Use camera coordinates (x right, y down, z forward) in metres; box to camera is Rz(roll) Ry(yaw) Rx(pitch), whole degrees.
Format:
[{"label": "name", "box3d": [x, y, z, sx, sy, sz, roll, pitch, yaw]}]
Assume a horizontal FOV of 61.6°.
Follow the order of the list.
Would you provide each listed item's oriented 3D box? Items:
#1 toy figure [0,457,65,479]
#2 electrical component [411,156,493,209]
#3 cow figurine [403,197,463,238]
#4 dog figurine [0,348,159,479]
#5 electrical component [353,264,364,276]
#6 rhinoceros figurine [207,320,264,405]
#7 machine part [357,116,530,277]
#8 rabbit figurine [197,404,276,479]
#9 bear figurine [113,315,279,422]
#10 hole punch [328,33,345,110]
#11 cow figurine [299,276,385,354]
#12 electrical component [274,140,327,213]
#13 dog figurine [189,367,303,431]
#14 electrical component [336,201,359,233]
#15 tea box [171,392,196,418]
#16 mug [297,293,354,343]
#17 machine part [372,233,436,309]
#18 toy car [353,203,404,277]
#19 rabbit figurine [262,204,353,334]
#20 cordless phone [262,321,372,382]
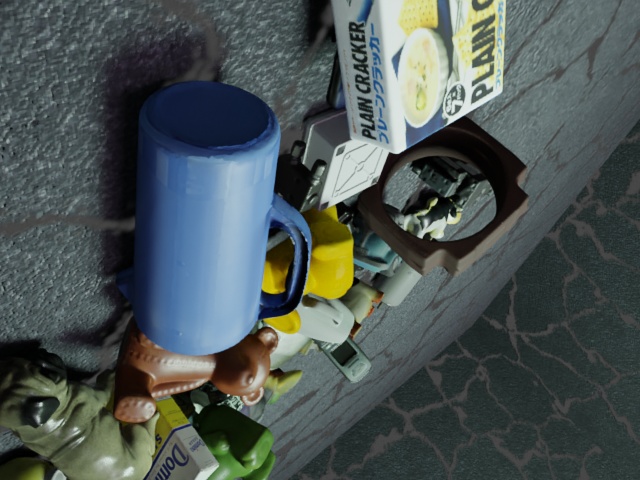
[{"label": "toy figure", "box3d": [-0.368, 0.335, 0.704, 0.089, 0.082, 0.180, 0, 152, -11]}, {"label": "electrical component", "box3d": [0.221, -0.110, 0.881, 0.134, 0.115, 0.058, -18, 141, -46]}, {"label": "cow figurine", "box3d": [0.225, -0.055, 1.050, 0.167, 0.068, 0.098, -26, 145, -38]}, {"label": "dog figurine", "box3d": [-0.258, 0.205, 0.559, 0.121, 0.172, 0.190, -50, 166, -15]}, {"label": "electrical component", "box3d": [0.016, 0.044, 0.869, 0.102, 0.078, 0.045, -5, 115, -61]}, {"label": "rhinoceros figurine", "box3d": [-0.128, 0.150, 0.765, 0.112, 0.073, 0.190, -15, 132, -26]}, {"label": "machine part", "box3d": [0.170, -0.064, 0.761, 0.201, 0.201, 0.087, -42, 161, -7]}, {"label": "rabbit figurine", "box3d": [-0.164, 0.311, 0.731, 0.170, 0.159, 0.121, -48, 161, -36]}, {"label": "bear figurine", "box3d": [-0.135, 0.149, 0.636, 0.196, 0.132, 0.120, 21, 91, -23]}, {"label": "hole punch", "box3d": [0.080, -0.179, 0.567, 0.142, 0.092, 0.115, -27, 148, -28]}, {"label": "cow figurine", "box3d": [0.018, 0.133, 0.980, 0.195, 0.127, 0.085, -44, 162, -42]}, {"label": "electrical component", "box3d": [-0.026, -0.064, 0.611, 0.021, 0.063, 0.094, -21, 149, -44]}, {"label": "dog figurine", "box3d": [-0.138, 0.283, 0.973, 0.219, 0.109, 0.191, -43, 155, -15]}, {"label": "electrical component", "box3d": [-0.002, -0.002, 0.778, 0.119, 0.048, 0.074, -41, 157, -3]}, {"label": "tea box", "box3d": [-0.275, 0.290, 0.797, 0.169, 0.068, 0.098, -52, 157, 15]}, {"label": "mug", "box3d": [0.001, 0.106, 0.789, 0.109, 0.107, 0.081, -23, -139, 60]}, {"label": "machine part", "box3d": [0.186, 0.061, 1.162, 0.079, 0.079, 0.243, -13, 143, -51]}, {"label": "toy car", "box3d": [0.096, -0.009, 0.869, 0.161, 0.109, 0.102, -11, 124, -66]}, {"label": "rabbit figurine", "box3d": [-0.051, 0.034, 0.685, 0.173, 0.122, 0.162, -10, 132, -16]}, {"label": "cordless phone", "box3d": [-0.019, 0.175, 0.866, 0.146, 0.184, 0.088, -42, 177, -7]}]
